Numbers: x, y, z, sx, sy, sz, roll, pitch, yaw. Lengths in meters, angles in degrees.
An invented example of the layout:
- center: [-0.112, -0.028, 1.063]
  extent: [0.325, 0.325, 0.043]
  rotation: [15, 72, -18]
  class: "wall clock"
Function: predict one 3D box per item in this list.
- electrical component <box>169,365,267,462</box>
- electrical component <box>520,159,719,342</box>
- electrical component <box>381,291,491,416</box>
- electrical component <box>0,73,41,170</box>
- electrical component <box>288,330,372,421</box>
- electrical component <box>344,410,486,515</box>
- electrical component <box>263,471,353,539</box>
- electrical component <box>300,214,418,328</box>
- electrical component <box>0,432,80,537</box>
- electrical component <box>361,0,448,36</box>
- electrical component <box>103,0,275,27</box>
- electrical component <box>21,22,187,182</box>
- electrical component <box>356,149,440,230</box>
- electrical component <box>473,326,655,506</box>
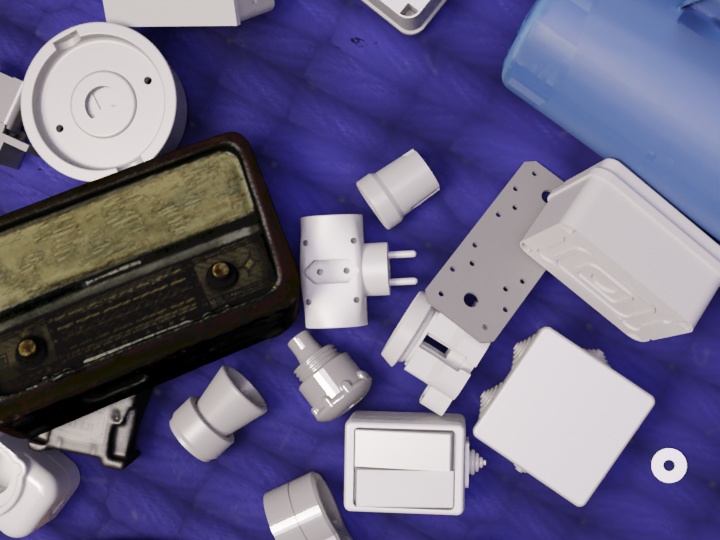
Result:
- center: [-0.100, 0.101, 0.754]
  extent: [0.055, 0.045, 0.045]
  rotation: [-43, 87, 5]
  class: "electrical component"
- center: [0.173, -0.012, 0.701]
  extent: [0.113, 0.078, 0.057]
  rotation: [38, 72, -6]
  class: "electrical component"
- center: [0.052, 0.051, 0.734]
  extent: [0.057, 0.058, 0.078]
  rotation: [32, 93, 1]
  class: "electrical component"
- center: [-0.261, -0.112, 0.770]
  extent: [0.081, 0.042, 0.063]
  rotation: [24, 89, 4]
  class: "electrical component"
- center: [-0.025, 0.071, 0.749]
  extent: [0.048, 0.048, 0.062]
  rotation: [-39, 80, 4]
  class: "electrical component"
- center: [0.038, 0.131, 0.734]
  extent: [0.096, 0.061, 0.061]
  rotation: [1, 90, 5]
  class: "electrical component"
- center: [-0.035, 0.217, 0.745]
  extent: [0.074, 0.052, 0.138]
  rotation: [-26, 88, 5]
  class: "electrical component"
- center: [0.000, 0.000, 0.745]
  extent: [0.079, 0.043, 0.077]
  rotation: [-3, 90, 5]
  class: "electrical component"
- center: [-0.255, 0.141, 0.762]
  extent: [0.095, 0.059, 0.053]
  rotation: [37, 93, 4]
  class: "electrical component"
- center: [0.042, -0.227, 0.733]
  extent: [0.078, 0.057, 0.113]
  rotation: [39, 94, 4]
  class: "electrical component"
- center: [-0.122, -0.259, 0.706]
  extent: [0.105, 0.060, 0.186]
  rotation: [6, 115, 26]
  class: "electrical component"
- center: [-0.173, -0.113, 0.752]
  extent: [0.108, 0.060, 0.108]
  rotation: [0, 90, 5]
  class: "electrical component"
- center: [0.027, -0.057, 0.745]
  extent: [0.046, 0.040, 0.040]
  rotation: [-35, 87, -1]
  class: "electrical component"
- center: [0.136, 0.096, 0.731]
  extent: [0.100, 0.048, 0.099]
  rotation: [34, 93, 4]
  class: "electrical component"
